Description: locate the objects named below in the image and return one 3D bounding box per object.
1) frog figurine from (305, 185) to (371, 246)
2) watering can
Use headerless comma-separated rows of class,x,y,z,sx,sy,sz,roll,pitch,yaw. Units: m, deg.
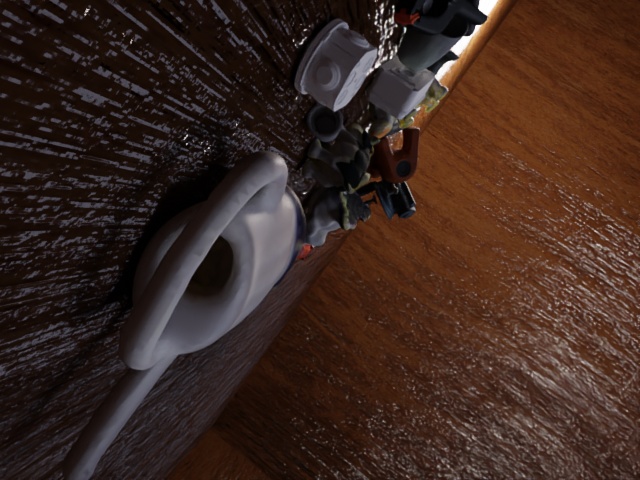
frog figurine,0.003,-0.053,1.051,0.158,0.121,0.140,-15,-152,33
watering can,-0.120,0.058,0.492,0.343,0.104,0.227,-56,175,20
